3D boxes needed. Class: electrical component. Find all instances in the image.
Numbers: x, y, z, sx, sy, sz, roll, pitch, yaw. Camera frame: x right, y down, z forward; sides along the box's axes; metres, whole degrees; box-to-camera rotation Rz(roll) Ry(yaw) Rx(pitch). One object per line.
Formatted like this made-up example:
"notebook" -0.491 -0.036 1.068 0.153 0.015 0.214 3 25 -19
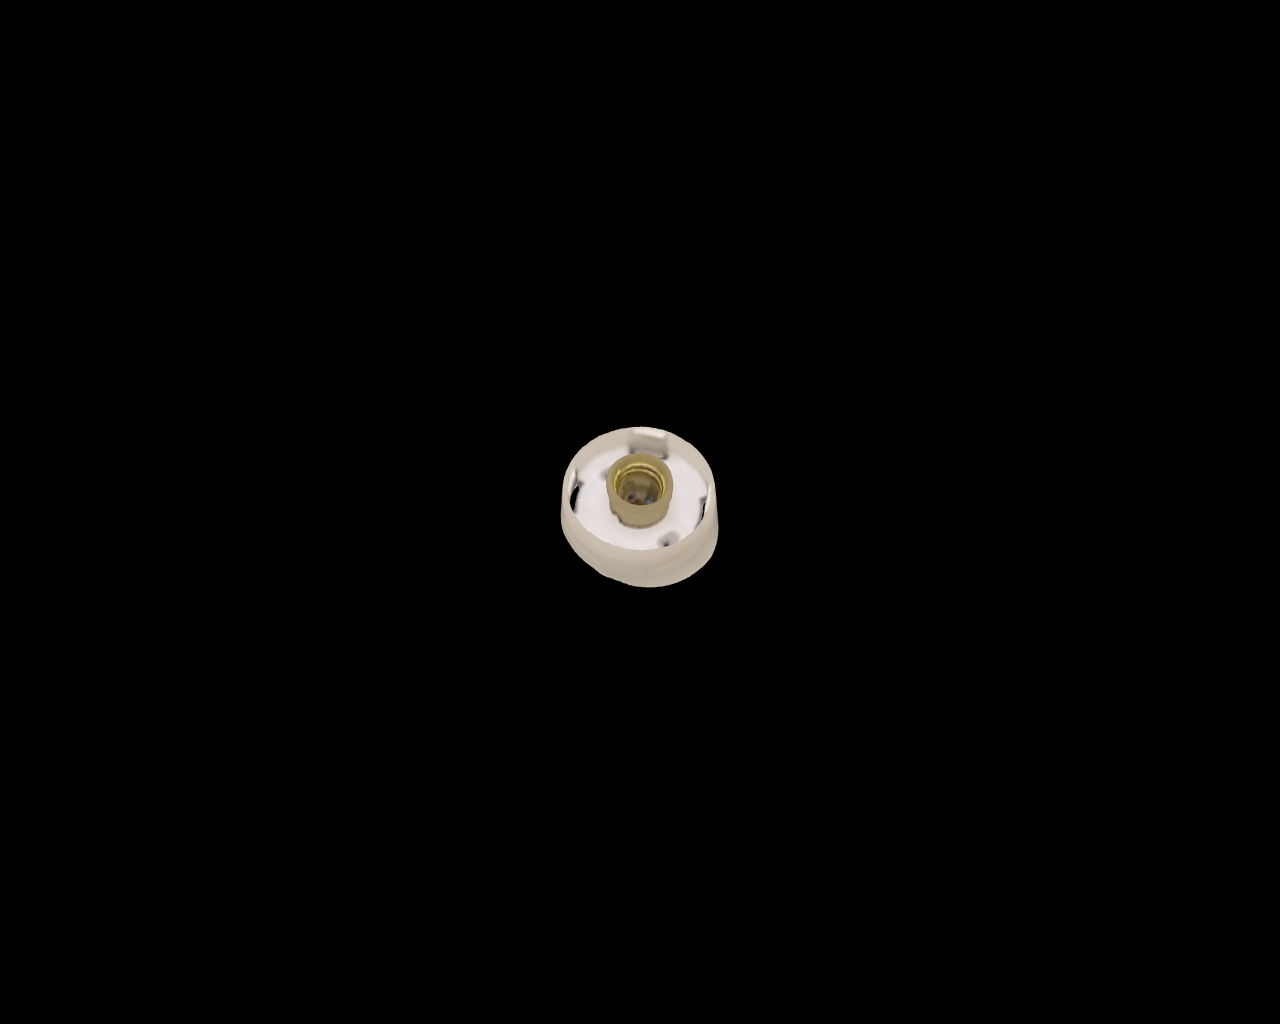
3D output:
"electrical component" 0.001 -0.003 0.650 0.099 0.099 0.064 0 -33 0
